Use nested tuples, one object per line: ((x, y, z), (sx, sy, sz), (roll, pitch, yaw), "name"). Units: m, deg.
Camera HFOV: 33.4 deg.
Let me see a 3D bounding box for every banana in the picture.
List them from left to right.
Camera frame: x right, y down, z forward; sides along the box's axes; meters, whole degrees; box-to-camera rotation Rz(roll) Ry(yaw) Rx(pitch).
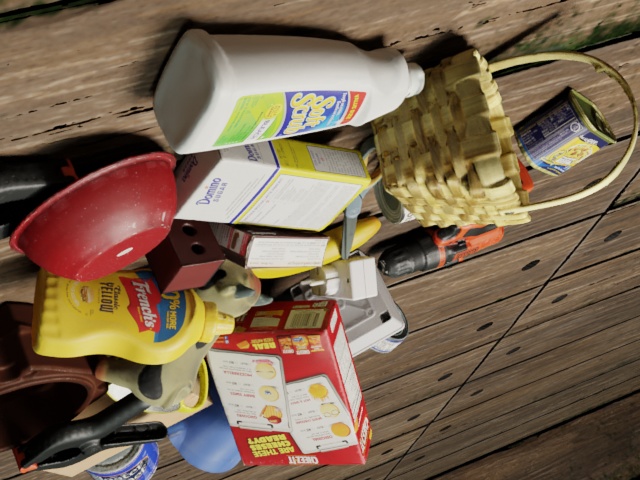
((-0.019, 0.011, 1.220), (0.197, 0.037, 0.070), (-10, 155, -34), "banana")

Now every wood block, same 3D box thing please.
((-0.252, 0.206, 1.329), (0.206, 0.090, 0.090), (-28, 158, 3), "wood block")

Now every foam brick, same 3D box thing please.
((-0.135, 0.004, 1.024), (0.052, 0.078, 0.051), (-9, 152, -39), "foam brick")

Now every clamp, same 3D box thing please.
((-0.297, -0.011, 0.866), (0.209, 0.036, 0.165), (-22, 161, -19), "clamp")
((-0.253, 0.224, 1.205), (0.171, 0.039, 0.120), (-21, 144, 0), "clamp")

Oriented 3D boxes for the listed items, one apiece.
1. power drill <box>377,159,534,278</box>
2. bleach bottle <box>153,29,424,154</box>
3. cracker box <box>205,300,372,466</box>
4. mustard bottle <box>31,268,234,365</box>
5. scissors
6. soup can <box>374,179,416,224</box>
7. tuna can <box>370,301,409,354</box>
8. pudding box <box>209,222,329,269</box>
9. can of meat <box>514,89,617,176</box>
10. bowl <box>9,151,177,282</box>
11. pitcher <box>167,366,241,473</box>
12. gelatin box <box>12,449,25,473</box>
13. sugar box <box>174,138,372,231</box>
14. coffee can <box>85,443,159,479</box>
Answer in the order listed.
((0.170, -0.025, 1.324), (0.184, 0.057, 0.188), (-21, 161, -23), "power drill")
((-0.009, -0.130, 0.887), (0.250, 0.068, 0.103), (-12, 154, -37), "bleach bottle")
((-0.038, 0.175, 1.303), (0.164, 0.072, 0.213), (-4, 123, 18), "cracker box")
((-0.176, 0.072, 1.028), (0.191, 0.096, 0.058), (8, 142, -20), "mustard bottle")
((0.019, -0.037, 1.149), (0.096, 0.016, 0.202), (-6, 143, -28), "scissors")
((0.118, -0.062, 1.167), (0.102, 0.068, 0.069), (-17, 156, -20), "soup can")
((0.083, 0.114, 1.498), (0.085, 0.086, 0.034), (1, 144, -48), "tuna can")
((-0.061, -0.001, 1.075), (0.113, 0.090, 0.039), (-2, 108, -47), "pudding box")
((0.282, -0.120, 1.231), (0.084, 0.057, 0.101), (-34, 156, 25), "can of meat")
((-0.182, -0.010, 0.921), (0.162, 0.055, 0.162), (-31, 171, -6), "bowl")
((-0.089, 0.201, 1.456), (0.243, 0.145, 0.149), (-45, -165, 32), "pitcher")
((-0.341, 0.219, 1.262), (0.073, 0.089, 0.030), (-40, 155, 32), "gelatin box")
((-0.048, -0.054, 1.007), (0.175, 0.048, 0.093), (8, 141, -38), "sugar box")
((-0.278, 0.279, 1.446), (0.102, 0.103, 0.140), (-22, 158, -10), "coffee can")
